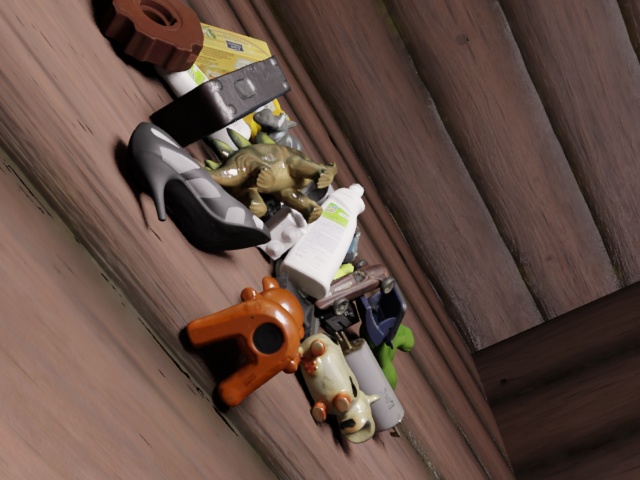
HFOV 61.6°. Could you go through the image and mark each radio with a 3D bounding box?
[{"bbox_3d":[-0.153,-0.232,0.893,0.073,0.131,0.229,61,37,-16],"label":"radio"}]

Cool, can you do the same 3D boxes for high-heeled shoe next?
[{"bbox_3d":[-0.165,-0.070,0.764,0.248,0.086,0.145,20,50,-56],"label":"high-heeled shoe"}]

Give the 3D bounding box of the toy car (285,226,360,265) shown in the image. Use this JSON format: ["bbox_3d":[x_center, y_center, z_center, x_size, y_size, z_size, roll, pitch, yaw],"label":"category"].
[{"bbox_3d":[-0.002,-0.003,1.132,0.103,0.162,0.109,-142,-126,-70],"label":"toy car"}]

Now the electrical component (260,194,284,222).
[{"bbox_3d":[-0.092,-0.090,1.139,0.115,0.058,0.134,67,15,12],"label":"electrical component"}]

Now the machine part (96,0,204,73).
[{"bbox_3d":[-0.273,-0.357,0.878,0.179,0.056,0.179,28,41,-27],"label":"machine part"}]

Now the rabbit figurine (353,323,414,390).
[{"bbox_3d":[0.143,0.259,1.207,0.158,0.121,0.170,57,28,-48],"label":"rabbit figurine"}]

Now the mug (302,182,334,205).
[{"bbox_3d":[-0.008,-0.081,1.178,0.110,0.081,0.107,26,-20,39],"label":"mug"}]

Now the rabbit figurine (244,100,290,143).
[{"bbox_3d":[-0.147,-0.272,1.238,0.162,0.122,0.173,57,-3,22],"label":"rabbit figurine"}]

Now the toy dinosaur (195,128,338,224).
[{"bbox_3d":[-0.072,-0.123,0.958,0.199,0.105,0.471,40,22,28],"label":"toy dinosaur"}]

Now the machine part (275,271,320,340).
[{"bbox_3d":[-0.041,0.122,0.953,0.138,0.039,0.084,57,27,-22],"label":"machine part"}]

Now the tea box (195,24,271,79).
[{"bbox_3d":[-0.190,-0.352,1.056,0.169,0.098,0.068,5,54,-37],"label":"tea box"}]

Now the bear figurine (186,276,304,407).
[{"bbox_3d":[-0.085,0.118,0.714,0.120,0.132,0.196,62,-4,-4],"label":"bear figurine"}]

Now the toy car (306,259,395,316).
[{"bbox_3d":[0.061,0.087,1.054,0.202,0.053,0.089,-16,41,-41],"label":"toy car"}]

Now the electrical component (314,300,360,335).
[{"bbox_3d":[0.040,0.159,1.112,0.119,0.075,0.048,52,17,-46],"label":"electrical component"}]

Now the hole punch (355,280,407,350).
[{"bbox_3d":[0.113,0.150,1.123,0.142,0.092,0.115,-113,-148,-57],"label":"hole punch"}]

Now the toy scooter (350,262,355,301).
[{"bbox_3d":[0.042,0.068,1.276,0.135,0.075,0.184,61,8,-13],"label":"toy scooter"}]

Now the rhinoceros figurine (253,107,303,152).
[{"bbox_3d":[-0.086,-0.206,1.118,0.073,0.112,0.190,29,-3,22],"label":"rhinoceros figurine"}]

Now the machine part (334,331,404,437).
[{"bbox_3d":[0.095,0.284,1.055,0.243,0.079,0.079,61,14,-3],"label":"machine part"}]

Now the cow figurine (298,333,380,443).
[{"bbox_3d":[0.029,0.246,0.893,0.195,0.085,0.127,62,20,3],"label":"cow figurine"}]
